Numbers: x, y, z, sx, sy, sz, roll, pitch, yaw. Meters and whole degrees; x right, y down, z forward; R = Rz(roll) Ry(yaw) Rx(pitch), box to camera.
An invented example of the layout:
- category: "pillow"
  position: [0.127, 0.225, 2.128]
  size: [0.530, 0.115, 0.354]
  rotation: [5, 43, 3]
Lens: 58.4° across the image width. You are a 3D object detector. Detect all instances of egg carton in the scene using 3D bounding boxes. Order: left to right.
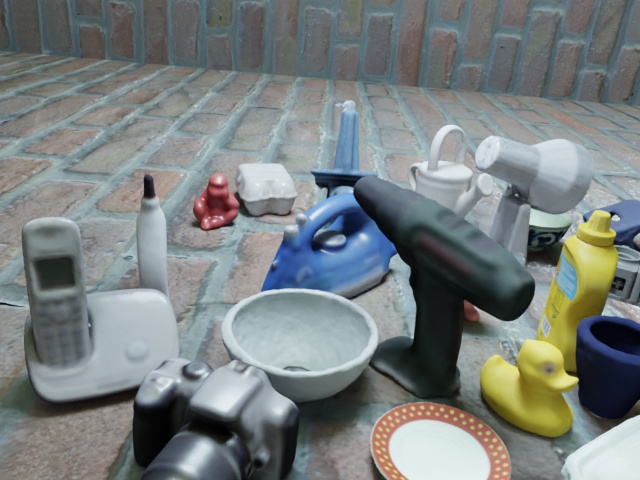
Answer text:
- category: "egg carton"
  position: [-0.107, -0.101, 1.104]
  size: [0.107, 0.069, 0.150]
  rotation: [-3, 25, -17]

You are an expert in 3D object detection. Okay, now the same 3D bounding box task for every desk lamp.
- category: "desk lamp"
  position: [0.314, -0.062, 0.926]
  size: [0.203, 0.214, 0.117]
  rotation: [-3, 25, -17]

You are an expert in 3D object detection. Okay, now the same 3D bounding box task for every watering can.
- category: "watering can"
  position: [0.233, -0.110, 1.040]
  size: [0.172, 0.194, 0.101]
  rotation: [17, 27, 24]

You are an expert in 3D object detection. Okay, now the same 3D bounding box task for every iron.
- category: "iron"
  position: [0.007, 0.003, 0.808]
  size: [0.118, 0.141, 0.259]
  rotation: [23, 30, 34]

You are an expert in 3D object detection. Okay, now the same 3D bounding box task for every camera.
- category: "camera"
  position: [-0.103, 0.166, 0.475]
  size: [0.143, 0.101, 0.137]
  rotation: [13, 25, 17]

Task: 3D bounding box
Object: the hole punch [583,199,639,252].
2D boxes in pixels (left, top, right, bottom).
- category: "hole punch"
  position: [0.534, -0.024, 1.035]
  size: [0.101, 0.091, 0.108]
  rotation: [5, 24, 0]

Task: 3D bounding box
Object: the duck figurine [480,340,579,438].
- category: "duck figurine"
  position: [0.223, 0.144, 0.605]
  size: [0.078, 0.086, 0.104]
  rotation: [-15, 31, -38]

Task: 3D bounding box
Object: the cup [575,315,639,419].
- category: "cup"
  position: [0.326, 0.140, 0.624]
  size: [0.118, 0.095, 0.091]
  rotation: [-10, 28, -30]

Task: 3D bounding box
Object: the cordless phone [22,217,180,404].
- category: "cordless phone"
  position: [-0.221, 0.063, 0.577]
  size: [0.148, 0.185, 0.093]
  rotation: [-8, 28, -27]

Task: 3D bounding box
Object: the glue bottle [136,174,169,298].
- category: "glue bottle"
  position: [-0.216, -0.002, 0.735]
  size: [0.037, 0.173, 0.078]
  rotation: [-3, 25, -16]

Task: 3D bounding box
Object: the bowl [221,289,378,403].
- category: "bowl"
  position: [-0.023, 0.122, 0.619]
  size: [0.167, 0.075, 0.167]
  rotation: [4, 24, -2]

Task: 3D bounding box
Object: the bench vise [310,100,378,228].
- category: "bench vise"
  position: [0.057, -0.121, 0.996]
  size: [0.122, 0.220, 0.207]
  rotation: [-4, 26, -19]

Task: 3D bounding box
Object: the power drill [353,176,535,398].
- category: "power drill"
  position: [0.113, 0.056, 0.631]
  size: [0.076, 0.208, 0.228]
  rotation: [-18, 33, -41]

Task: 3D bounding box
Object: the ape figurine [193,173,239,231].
- category: "ape figurine"
  position: [-0.179, -0.071, 0.996]
  size: [0.078, 0.092, 0.076]
  rotation: [5, 24, -1]

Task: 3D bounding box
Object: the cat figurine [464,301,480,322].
- category: "cat figurine"
  position: [0.187, 0.048, 0.772]
  size: [0.067, 0.118, 0.127]
  rotation: [-5, 26, -21]
